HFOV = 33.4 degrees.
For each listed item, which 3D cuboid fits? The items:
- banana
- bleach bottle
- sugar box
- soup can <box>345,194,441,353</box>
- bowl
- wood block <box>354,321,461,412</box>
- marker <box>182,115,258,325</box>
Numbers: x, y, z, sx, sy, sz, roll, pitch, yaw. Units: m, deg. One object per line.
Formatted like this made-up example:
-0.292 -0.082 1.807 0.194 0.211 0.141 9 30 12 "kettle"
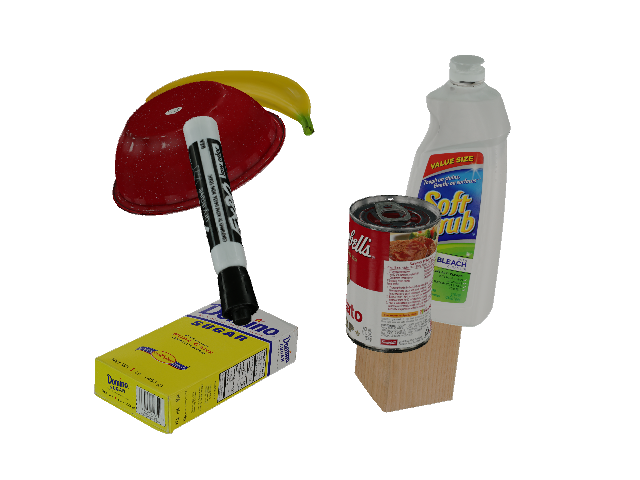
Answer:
-0.091 -0.158 1.160 0.198 0.037 0.069 9 43 18 "banana"
0.119 -0.047 0.983 0.103 0.251 0.068 13 30 23 "bleach bottle"
-0.110 0.108 0.975 0.093 0.048 0.175 22 31 31 "sugar box"
0.054 0.025 0.802 0.068 0.102 0.068 1 23 -1 "soup can"
-0.114 -0.090 0.910 0.162 0.055 0.162 -16 32 10 "bowl"
0.101 0.077 1.195 0.090 0.206 0.090 -7 28 -20 "wood block"
-0.052 -0.011 0.559 0.020 0.121 0.020 -12 -27 -6 "marker"
